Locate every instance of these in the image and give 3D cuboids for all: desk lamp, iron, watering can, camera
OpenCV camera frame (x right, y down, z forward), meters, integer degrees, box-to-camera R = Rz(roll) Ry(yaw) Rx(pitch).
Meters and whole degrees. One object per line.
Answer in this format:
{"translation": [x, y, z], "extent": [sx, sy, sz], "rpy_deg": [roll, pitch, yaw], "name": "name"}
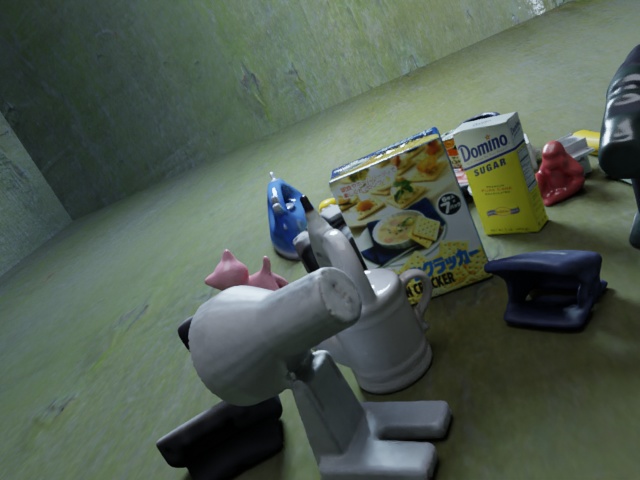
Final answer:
{"translation": [-0.004, 0.130, 0.574], "extent": [0.202, 0.214, 0.118], "rpy_deg": [-13, 23, 32], "name": "desk lamp"}
{"translation": [-0.077, -0.062, 1.258], "extent": [0.118, 0.142, 0.258], "rpy_deg": [-25, 20, 4], "name": "iron"}
{"translation": [0.046, 0.079, 0.669], "extent": [0.173, 0.194, 0.100], "rpy_deg": [-36, 22, -24], "name": "watering can"}
{"translation": [0.034, -0.001, 1.026], "extent": [0.143, 0.101, 0.136], "rpy_deg": [-30, 20, -11], "name": "camera"}

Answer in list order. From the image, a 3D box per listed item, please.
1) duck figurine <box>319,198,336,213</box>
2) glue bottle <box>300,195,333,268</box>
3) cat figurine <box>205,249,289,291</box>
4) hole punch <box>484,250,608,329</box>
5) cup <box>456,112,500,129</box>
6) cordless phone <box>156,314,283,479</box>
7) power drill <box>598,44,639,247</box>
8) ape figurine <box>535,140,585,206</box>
{"translation": [0.035, -0.046, 1.159], "extent": [0.104, 0.086, 0.077], "rpy_deg": [-27, 20, -2], "name": "duck figurine"}
{"translation": [0.009, 0.003, 0.938], "extent": [0.037, 0.173, 0.078], "rpy_deg": [-34, 21, -21], "name": "glue bottle"}
{"translation": [-0.136, 0.069, 1.037], "extent": [0.127, 0.118, 0.067], "rpy_deg": [-19, 21, 19], "name": "cat figurine"}
{"translation": [0.258, 0.039, 0.660], "extent": [0.108, 0.091, 0.101], "rpy_deg": [-2, 31, 49], "name": "hole punch"}
{"translation": [0.330, -0.195, 1.154], "extent": [0.091, 0.095, 0.118], "rpy_deg": [-16, 22, 28], "name": "cup"}
{"translation": [-0.135, 0.177, 0.661], "extent": [0.148, 0.185, 0.094], "rpy_deg": [-30, 20, -10], "name": "cordless phone"}
{"translation": [0.392, -0.107, 0.685], "extent": [0.075, 0.209, 0.230], "rpy_deg": [-9, 26, 40], "name": "power drill"}
{"translation": [0.371, -0.111, 0.897], "extent": [0.077, 0.092, 0.076], "rpy_deg": [-3, 31, 48], "name": "ape figurine"}
